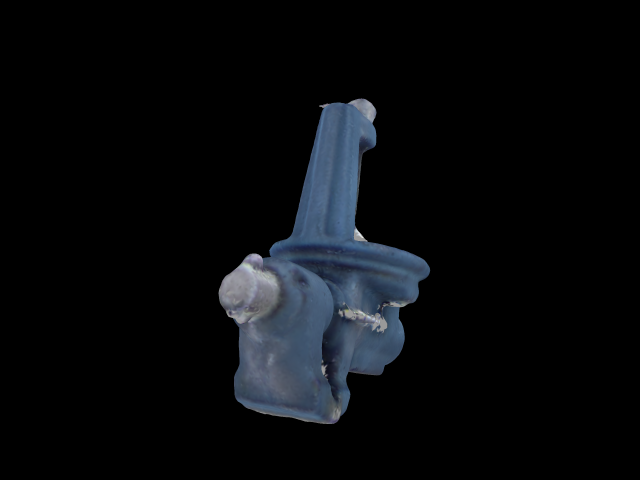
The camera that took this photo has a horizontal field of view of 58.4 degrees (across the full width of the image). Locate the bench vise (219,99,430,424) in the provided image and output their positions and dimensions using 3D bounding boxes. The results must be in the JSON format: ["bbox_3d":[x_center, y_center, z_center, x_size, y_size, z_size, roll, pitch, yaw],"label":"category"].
[{"bbox_3d":[0.015,0.002,0.398,0.121,0.220,0.208,0,2,10],"label":"bench vise"}]
